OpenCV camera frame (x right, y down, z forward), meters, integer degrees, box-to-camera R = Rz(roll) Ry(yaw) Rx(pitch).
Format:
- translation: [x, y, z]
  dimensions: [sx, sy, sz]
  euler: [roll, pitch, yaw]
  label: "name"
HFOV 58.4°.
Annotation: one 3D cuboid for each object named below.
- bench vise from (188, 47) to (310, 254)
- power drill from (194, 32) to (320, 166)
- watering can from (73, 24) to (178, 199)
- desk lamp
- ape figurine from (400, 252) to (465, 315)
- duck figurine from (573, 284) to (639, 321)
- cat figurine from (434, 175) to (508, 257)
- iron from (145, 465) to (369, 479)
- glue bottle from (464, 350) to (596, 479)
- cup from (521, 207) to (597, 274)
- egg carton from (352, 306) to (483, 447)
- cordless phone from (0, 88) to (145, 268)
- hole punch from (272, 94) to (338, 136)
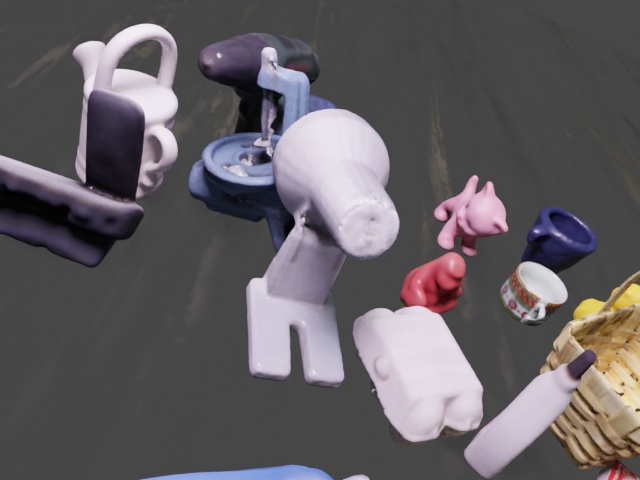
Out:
- translation: [-0.033, -0.096, 0.656]
  dimensions: [0.208, 0.219, 0.121]
  euler: [17, 39, -12]
  label: "bench vise"
- translation: [-0.087, -0.159, 0.707]
  dimensions: [0.075, 0.208, 0.230]
  euler: [34, 39, 10]
  label: "power drill"
- translation: [-0.217, -0.152, 0.637]
  dimensions: [0.173, 0.194, 0.101]
  euler: [29, 38, 4]
  label: "watering can"
- translation: [0.005, 0.002, 0.571]
  dimensions: [0.118, 0.213, 0.203]
  euler: [10, 41, -19]
  label: "desk lamp"
- translation: [0.141, 0.053, 0.688]
  dimensions: [0.078, 0.092, 0.076]
  euler: [10, 41, -20]
  label: "ape figurine"
- translation: [0.413, 0.097, 0.797]
  dimensions: [0.105, 0.086, 0.077]
  euler: [-1, 46, -31]
  label: "duck figurine"
- translation: [0.222, -0.041, 0.820]
  dimensions: [0.067, 0.117, 0.127]
  euler: [17, 39, -11]
  label: "cat figurine"
- translation: [-0.097, 0.187, 0.360]
  dimensions: [0.259, 0.141, 0.118]
  euler: [7, 42, -23]
  label: "iron"
- translation: [0.202, 0.157, 0.538]
  dimensions: [0.037, 0.173, 0.078]
  euler: [42, 41, 19]
  label: "glue bottle"
- translation: [0.331, 0.013, 0.839]
  dimensions: [0.118, 0.095, 0.091]
  euler: [-2, 46, -31]
  label: "cup"
- translation: [0.096, 0.135, 0.588]
  dimensions: [0.107, 0.069, 0.150]
  euler: [0, 45, -29]
  label: "egg carton"
- translation: [-0.237, -0.077, 0.547]
  dimensions: [0.148, 0.185, 0.094]
  euler: [18, 39, -10]
  label: "cordless phone"
- translation: [-0.021, -0.150, 0.829]
  dimensions: [0.109, 0.091, 0.101]
  euler: [5, 43, -25]
  label: "hole punch"
